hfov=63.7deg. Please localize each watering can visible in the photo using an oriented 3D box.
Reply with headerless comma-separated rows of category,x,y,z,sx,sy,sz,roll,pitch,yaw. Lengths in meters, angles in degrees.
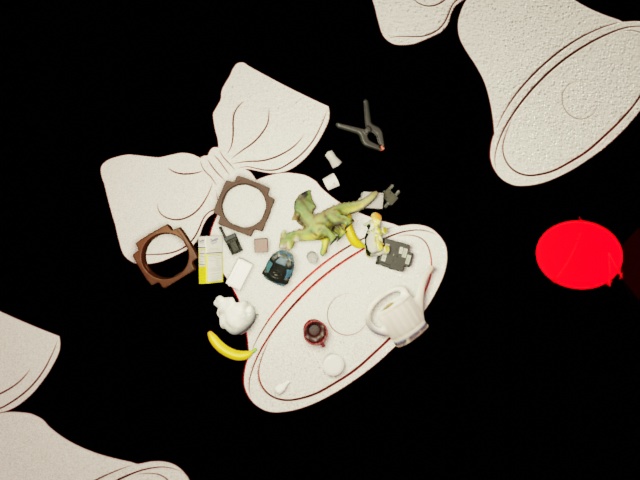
watering can,0.345,0.269,2.001,0.349,0.104,0.224,-32,93,-7

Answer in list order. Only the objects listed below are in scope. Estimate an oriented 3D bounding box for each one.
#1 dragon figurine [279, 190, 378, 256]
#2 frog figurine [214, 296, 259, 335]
dragon figurine,0.006,-0.099,1.969,0.244,0.120,0.413,41,80,13
frog figurine,-0.321,0.269,1.916,0.136,0.124,0.158,-36,105,13
